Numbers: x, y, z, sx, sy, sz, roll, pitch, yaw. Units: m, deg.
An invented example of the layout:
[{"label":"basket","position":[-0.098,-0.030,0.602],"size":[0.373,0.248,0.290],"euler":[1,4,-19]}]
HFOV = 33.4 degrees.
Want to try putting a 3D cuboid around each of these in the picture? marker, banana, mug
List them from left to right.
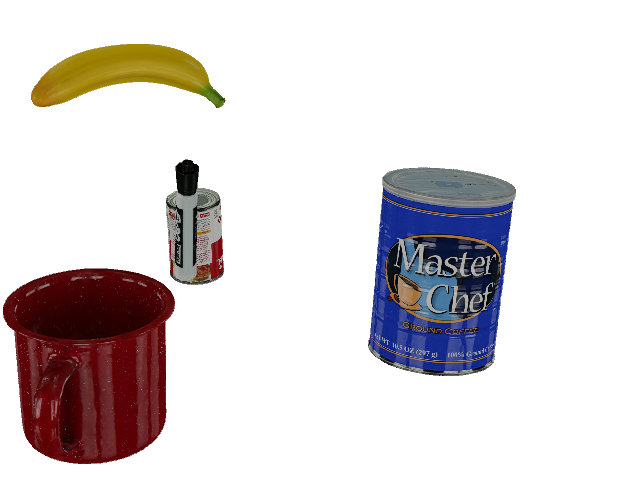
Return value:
[{"label":"mug","position":[-0.130,0.076,0.591],"size":[0.093,0.081,0.117],"euler":[4,23,5]},{"label":"banana","position":[-0.189,-0.162,1.038],"size":[0.197,0.070,0.037],"euler":[-6,-39,-30]},{"label":"marker","position":[-0.111,-0.016,0.881],"size":[0.020,0.121,0.020],"euler":[4,41,-4]}]

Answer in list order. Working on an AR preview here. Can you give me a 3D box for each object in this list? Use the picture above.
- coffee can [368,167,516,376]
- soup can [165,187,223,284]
[{"label":"coffee can","position":[0.094,0.022,0.839],"size":[0.103,0.140,0.103],"euler":[4,16,-1]},{"label":"soup can","position":[-0.155,-0.006,1.314],"size":[0.068,0.102,0.068],"euler":[0,26,0]}]
